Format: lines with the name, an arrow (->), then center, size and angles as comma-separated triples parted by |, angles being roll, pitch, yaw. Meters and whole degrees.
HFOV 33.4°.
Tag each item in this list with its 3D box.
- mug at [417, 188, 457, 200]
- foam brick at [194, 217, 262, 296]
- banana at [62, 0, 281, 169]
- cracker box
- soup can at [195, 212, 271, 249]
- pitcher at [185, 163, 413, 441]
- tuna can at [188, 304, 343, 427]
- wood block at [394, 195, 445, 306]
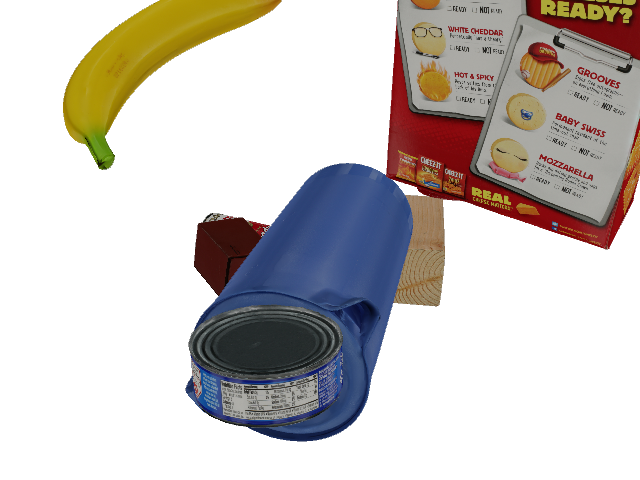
mug -> 0.140, -0.082, 0.964 | 0.117, 0.081, 0.093 | 4, 16, 13
foam brick -> -0.086, 0.019, 1.051 | 0.052, 0.051, 0.078 | -7, 30, -27
banana -> -0.104, -0.118, 0.683 | 0.069, 0.197, 0.037 | 33, -33, 8
cracker box -> 0.133, -0.115, 0.676 | 0.164, 0.214, 0.072 | 20, 44, 20
soup can -> -0.088, 0.010, 1.259 | 0.102, 0.068, 0.068 | 14, 5, 20
pitcher -> -0.008, 0.040, 0.857 | 0.149, 0.145, 0.242 | 11, 32, 11
tuna can -> -0.030, 0.069, 0.597 | 0.086, 0.034, 0.086 | -2, 22, 1
wood block -> 0.138, 0.010, 1.602 | 0.091, 0.090, 0.206 | 4, 24, 4
